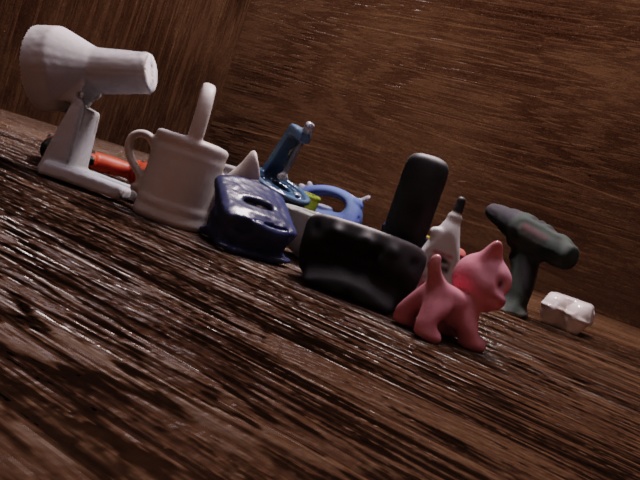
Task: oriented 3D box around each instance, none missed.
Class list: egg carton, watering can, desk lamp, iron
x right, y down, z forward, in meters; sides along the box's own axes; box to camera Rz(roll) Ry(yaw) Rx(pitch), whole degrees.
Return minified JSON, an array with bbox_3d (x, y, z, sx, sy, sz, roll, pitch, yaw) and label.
[{"bbox_3d":[0.534,0.158,1.237,0.107,0.069,0.151,21,5,27],"label":"egg carton"},{"bbox_3d":[-0.169,-0.115,0.779,0.173,0.194,0.100,16,5,-35],"label":"watering can"},{"bbox_3d":[-0.332,-0.186,0.827,0.203,0.213,0.118,19,4,1],"label":"desk lamp"},{"bbox_3d":[0.005,-0.086,1.522,0.258,0.141,0.119,20,4,12],"label":"iron"}]

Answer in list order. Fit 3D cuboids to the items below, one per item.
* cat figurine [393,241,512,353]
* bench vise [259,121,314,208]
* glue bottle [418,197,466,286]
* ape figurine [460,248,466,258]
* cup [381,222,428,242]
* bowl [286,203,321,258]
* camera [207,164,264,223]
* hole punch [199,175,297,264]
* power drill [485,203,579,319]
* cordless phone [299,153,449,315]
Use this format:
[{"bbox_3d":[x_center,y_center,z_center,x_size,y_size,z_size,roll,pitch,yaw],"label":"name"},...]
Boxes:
[{"bbox_3d":[0.153,0.051,0.608,0.128,0.118,0.067,16,5,-34],"label":"cat figurine"},{"bbox_3d":[-0.095,-0.126,1.066,0.206,0.220,0.122,21,5,29],"label":"bench vise"},{"bbox_3d":[0.199,0.012,0.926,0.078,0.173,0.037,19,4,-3],"label":"glue bottle"},{"bbox_3d":[0.277,0.060,1.202,0.077,0.092,0.076,20,4,10],"label":"ape figurine"},{"bbox_3d":[0.145,0.022,1.083,0.091,0.095,0.118,20,5,17],"label":"cup"},{"bbox_3d":[0.008,0.003,0.861,0.167,0.075,0.167,19,4,-1],"label":"bowl"},{"bbox_3d":[-0.161,-0.073,0.911,0.136,0.101,0.143,20,4,13],"label":"camera"},{"bbox_3d":[-0.085,-0.028,0.733,0.109,0.091,0.100,16,5,-31],"label":"hole punch"},{"bbox_3d":[0.401,0.044,1.174,0.076,0.208,0.228,15,6,-39],"label":"power drill"},{"bbox_3d":[0.062,-0.021,0.666,0.147,0.185,0.094,19,4,1],"label":"cordless phone"}]
